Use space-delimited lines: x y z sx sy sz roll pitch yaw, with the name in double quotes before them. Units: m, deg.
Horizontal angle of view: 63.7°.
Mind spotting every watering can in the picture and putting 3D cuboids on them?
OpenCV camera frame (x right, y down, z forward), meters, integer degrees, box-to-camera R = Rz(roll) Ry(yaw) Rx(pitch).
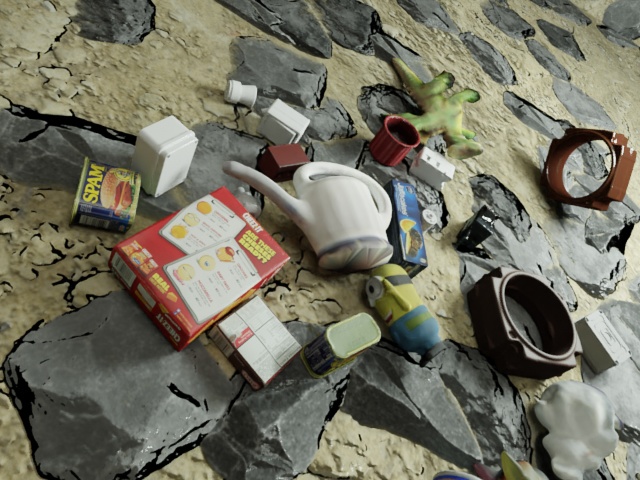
"watering can" 0.003 -0.046 0.913 0.348 0.102 0.228 0 59 -36

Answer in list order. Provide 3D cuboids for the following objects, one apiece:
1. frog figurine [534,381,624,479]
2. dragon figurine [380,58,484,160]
"frog figurine" 0.437 0.328 0.895 0.161 0.120 0.139 -32 44 -33
"dragon figurine" 0.255 -0.329 1.287 0.245 0.119 0.416 -26 56 -35
